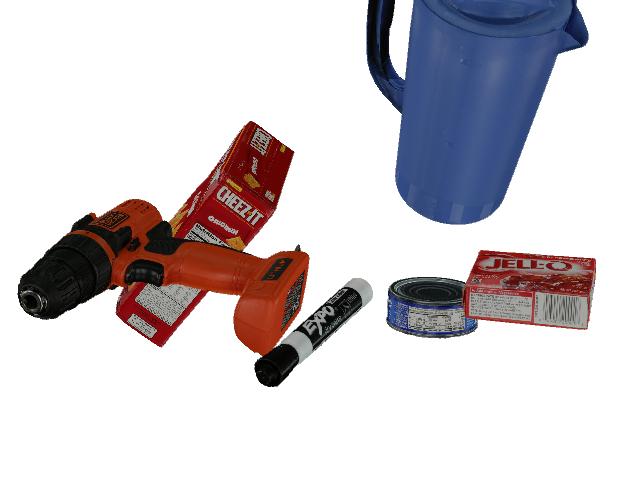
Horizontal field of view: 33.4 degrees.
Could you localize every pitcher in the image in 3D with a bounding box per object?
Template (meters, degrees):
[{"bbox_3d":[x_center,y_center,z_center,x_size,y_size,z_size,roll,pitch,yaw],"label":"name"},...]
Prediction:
[{"bbox_3d":[0.123,-0.134,0.947,0.144,0.149,0.243,-11,-39,-15],"label":"pitcher"}]

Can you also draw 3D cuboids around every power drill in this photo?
[{"bbox_3d":[-0.114,0.029,0.819,0.188,0.057,0.184,16,26,12],"label":"power drill"}]

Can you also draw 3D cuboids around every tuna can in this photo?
[{"bbox_3d":[0.104,0.061,0.993,0.086,0.034,0.086,1,15,0],"label":"tuna can"}]

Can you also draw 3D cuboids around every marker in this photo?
[{"bbox_3d":[-0.003,0.055,0.645,0.020,0.020,0.120,0,22,32],"label":"marker"}]

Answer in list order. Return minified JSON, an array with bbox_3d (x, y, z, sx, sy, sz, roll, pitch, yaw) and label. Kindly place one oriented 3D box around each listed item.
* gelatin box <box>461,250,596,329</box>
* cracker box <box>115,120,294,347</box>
[{"bbox_3d":[0.153,0.034,0.779,0.089,0.030,0.073,5,21,17],"label":"gelatin box"},{"bbox_3d":[-0.126,-0.011,1.161,0.072,0.214,0.164,36,24,-12],"label":"cracker box"}]
